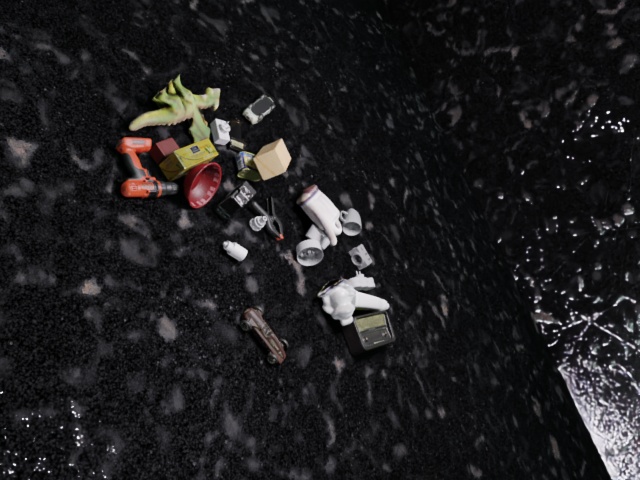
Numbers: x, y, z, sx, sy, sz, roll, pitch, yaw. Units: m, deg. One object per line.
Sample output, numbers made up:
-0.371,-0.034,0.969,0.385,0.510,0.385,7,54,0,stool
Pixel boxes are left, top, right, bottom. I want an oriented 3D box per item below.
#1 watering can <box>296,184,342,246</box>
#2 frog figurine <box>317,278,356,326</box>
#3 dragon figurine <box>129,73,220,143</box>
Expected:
0.006,-0.100,1.996,0.223,0.103,0.352,47,13,-10,watering can
0.077,0.226,1.888,0.138,0.122,0.158,-35,98,-13,frog figurine
-0.460,-0.414,1.746,0.239,0.121,0.420,48,46,-28,dragon figurine
